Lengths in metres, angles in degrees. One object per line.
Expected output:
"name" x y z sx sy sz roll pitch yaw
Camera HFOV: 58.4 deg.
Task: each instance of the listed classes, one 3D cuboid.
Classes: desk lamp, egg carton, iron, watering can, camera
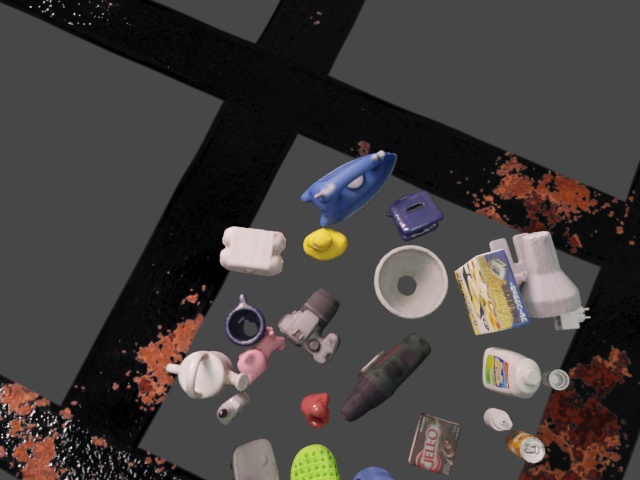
"desk lamp" 0.464 0.071 1.248 0.118 0.213 0.203 -14 78 -2
"egg carton" -0.156 0.027 1.340 0.150 0.069 0.107 6 79 2
"iron" 0.082 -0.147 1.335 0.258 0.141 0.118 -37 80 -6
"watering can" -0.242 0.287 1.224 0.173 0.194 0.101 -12 78 -1
"camera" -0.005 0.188 1.289 0.143 0.101 0.137 37 81 8

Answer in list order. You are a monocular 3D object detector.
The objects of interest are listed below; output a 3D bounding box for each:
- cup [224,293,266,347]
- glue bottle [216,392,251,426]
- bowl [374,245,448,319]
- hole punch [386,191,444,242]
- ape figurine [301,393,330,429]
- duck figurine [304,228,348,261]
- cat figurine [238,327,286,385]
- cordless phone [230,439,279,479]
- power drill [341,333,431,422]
"cup" -0.165 0.183 1.295 0.091 0.095 0.118 -8 78 -1
"glue bottle" -0.193 0.362 1.219 0.037 0.173 0.078 42 82 9
"bowl" 0.205 0.100 1.317 0.167 0.075 0.167 0 78 1
"hole punch" 0.221 -0.061 1.341 0.108 0.091 0.101 -24 79 -4
"ape figurine" -0.006 0.372 1.256 0.076 0.092 0.078 33 81 7
"duck figurine" 0.012 0.005 1.333 0.104 0.086 0.077 -2 78 1
"cat figurine" -0.135 0.254 1.268 0.067 0.118 0.128 35 81 8
"cordless phone" -0.141 0.499 1.184 0.094 0.185 0.147 -15 78 -2
"power drill" 0.133 0.291 1.211 0.230 0.208 0.075 -43 81 -7
